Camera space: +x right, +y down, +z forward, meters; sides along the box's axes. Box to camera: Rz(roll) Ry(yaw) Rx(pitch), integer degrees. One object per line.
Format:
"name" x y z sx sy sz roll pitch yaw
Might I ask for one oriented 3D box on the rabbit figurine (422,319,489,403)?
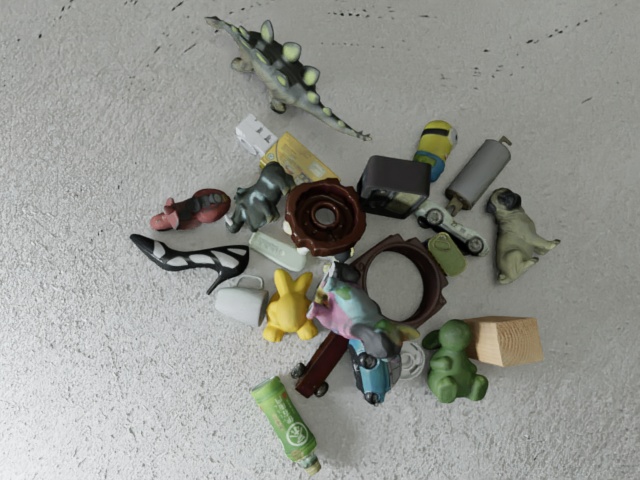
"rabbit figurine" 0.300 0.251 1.190 0.121 0.159 0.170 2 101 -9

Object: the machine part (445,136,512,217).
"machine part" 0.380 -0.157 1.290 0.079 0.079 0.243 40 81 -1

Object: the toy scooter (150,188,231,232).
"toy scooter" -0.282 -0.067 1.165 0.184 0.135 0.075 -20 84 -11

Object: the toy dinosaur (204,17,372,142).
"toy dinosaur" -0.074 -0.359 1.198 0.471 0.198 0.105 38 83 1

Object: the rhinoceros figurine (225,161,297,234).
"rhinoceros figurine" -0.136 -0.085 1.185 0.112 0.073 0.190 40 108 1

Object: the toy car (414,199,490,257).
"toy car" 0.310 -0.024 1.265 0.202 0.073 0.056 34 80 -2

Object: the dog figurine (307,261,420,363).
"dog figurine" 0.090 0.152 1.084 0.219 0.191 0.108 32 110 -3

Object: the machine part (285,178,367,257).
"machine part" 0.011 -0.048 1.153 0.179 0.056 0.179 2 67 -6

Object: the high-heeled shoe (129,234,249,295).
"high-heeled shoe" -0.283 0.015 1.188 0.249 0.086 0.145 34 69 -1

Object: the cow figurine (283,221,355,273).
"cow figurine" -0.004 -0.003 1.205 0.167 0.098 0.068 39 54 -3

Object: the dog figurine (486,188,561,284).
"dog figurine" 0.442 -0.012 1.280 0.172 0.121 0.191 -38 75 -13

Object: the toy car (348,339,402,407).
"toy car" 0.125 0.268 1.154 0.103 0.109 0.161 -15 99 -10

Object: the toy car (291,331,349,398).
"toy car" 0.016 0.258 1.203 0.089 0.053 0.202 41 79 -18

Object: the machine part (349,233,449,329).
"machine part" 0.173 0.102 1.216 0.201 0.087 0.201 -34 89 -15

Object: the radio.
"radio" 0.153 -0.110 1.180 0.131 0.229 0.073 9 78 -2

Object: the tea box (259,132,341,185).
"tea box" -0.047 -0.154 1.240 0.169 0.068 0.098 43 80 1

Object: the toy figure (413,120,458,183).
"toy figure" 0.264 -0.201 1.280 0.089 0.082 0.180 31 83 -5

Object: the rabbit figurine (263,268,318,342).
"rabbit figurine" -0.055 0.145 1.149 0.122 0.173 0.162 8 86 -2

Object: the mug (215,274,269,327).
"mug" -0.172 0.129 1.183 0.107 0.081 0.109 10 86 4
